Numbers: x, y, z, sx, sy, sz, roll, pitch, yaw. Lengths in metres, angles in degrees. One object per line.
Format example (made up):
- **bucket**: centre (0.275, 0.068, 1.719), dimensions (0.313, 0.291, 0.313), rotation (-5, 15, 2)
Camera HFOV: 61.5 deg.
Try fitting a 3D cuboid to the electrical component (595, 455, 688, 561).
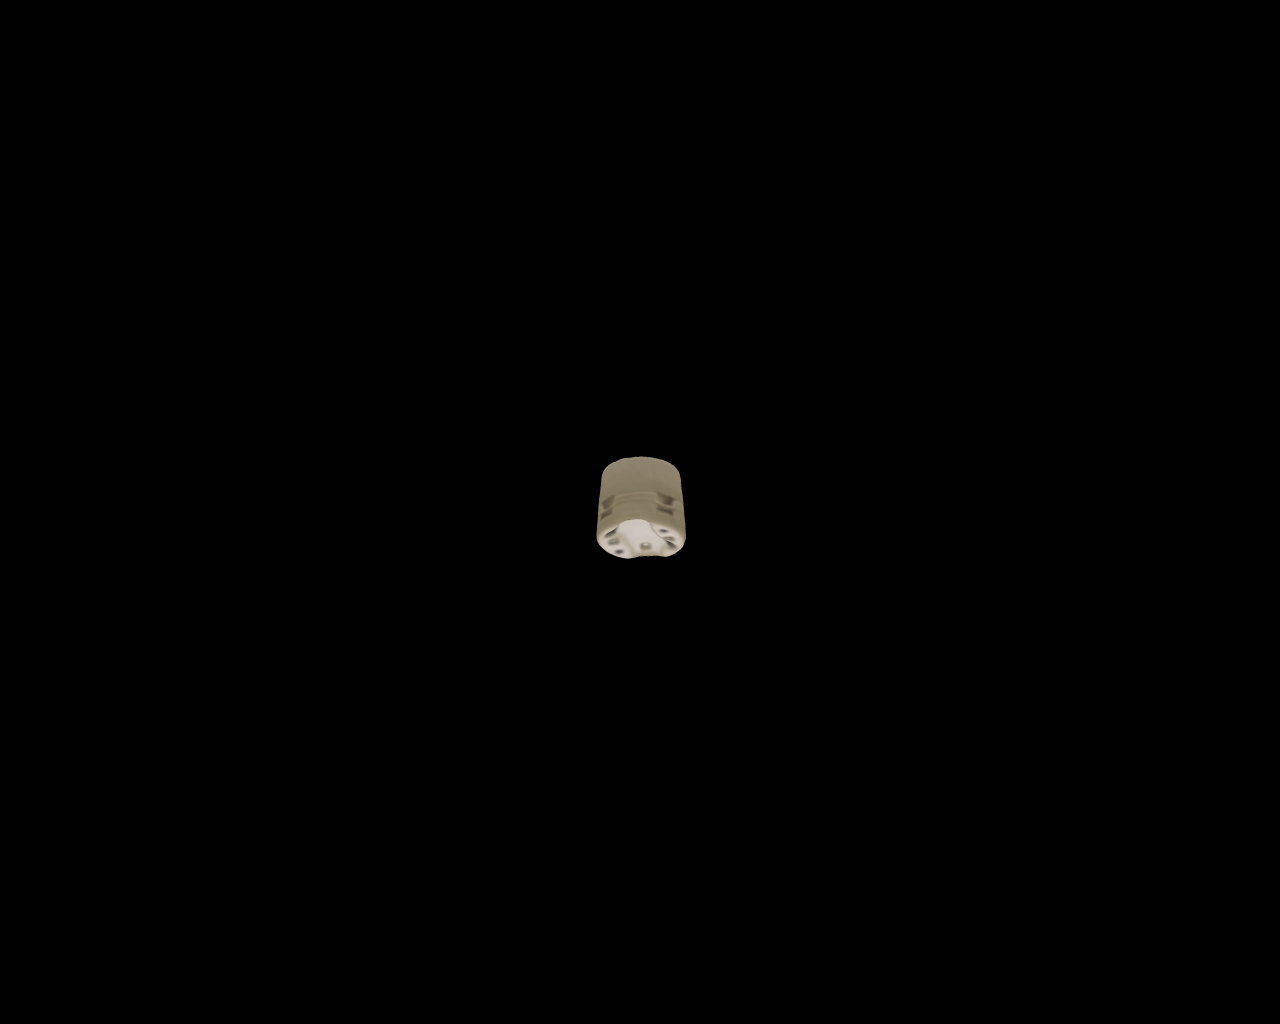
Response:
- **electrical component**: centre (0.001, -0.003, 0.650), dimensions (0.055, 0.047, 0.055), rotation (0, -27, 0)
